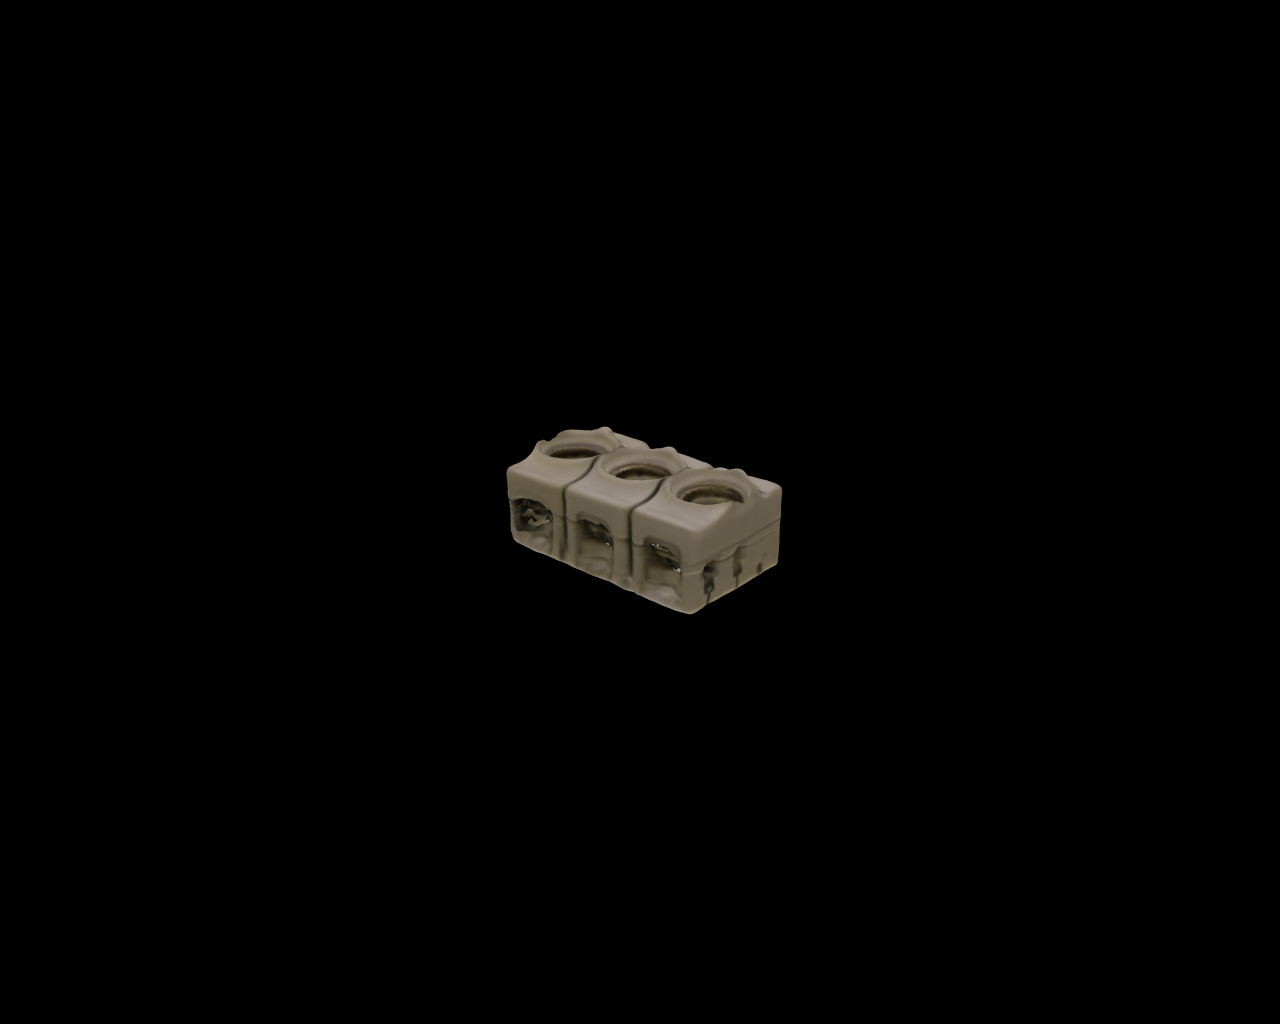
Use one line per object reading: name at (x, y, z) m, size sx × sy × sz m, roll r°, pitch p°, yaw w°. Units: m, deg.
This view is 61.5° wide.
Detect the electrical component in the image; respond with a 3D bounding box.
electrical component at (0.001, -0.003, 0.650) m, size 0.150 × 0.061 × 0.090 m, roll 20°, pitch 32°, yaw 36°
